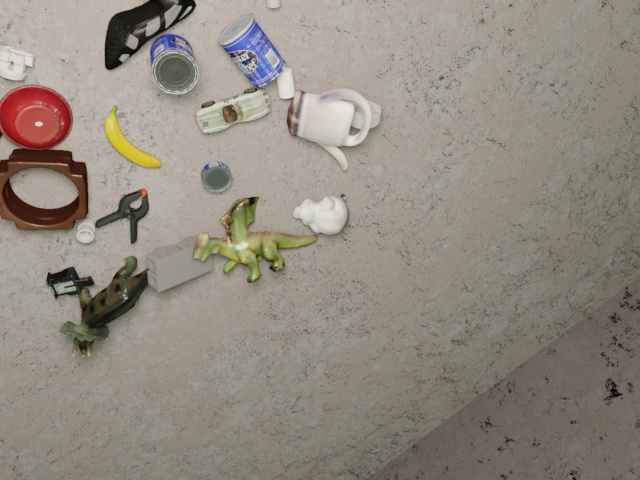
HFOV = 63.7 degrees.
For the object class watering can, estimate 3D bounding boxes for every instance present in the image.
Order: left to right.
[{"bbox_3d":[0.016,-0.301,1.421,0.224,0.106,0.341,13,153,-3],"label":"watering can"}]

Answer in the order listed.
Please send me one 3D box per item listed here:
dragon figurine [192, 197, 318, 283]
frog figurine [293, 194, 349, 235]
[{"bbox_3d":[-0.197,-0.018,1.569,0.414,0.123,0.238,-27,124,-26],"label":"dragon figurine"},{"bbox_3d":[0.005,-0.080,1.589,0.159,0.125,0.134,1,145,-35],"label":"frog figurine"}]
